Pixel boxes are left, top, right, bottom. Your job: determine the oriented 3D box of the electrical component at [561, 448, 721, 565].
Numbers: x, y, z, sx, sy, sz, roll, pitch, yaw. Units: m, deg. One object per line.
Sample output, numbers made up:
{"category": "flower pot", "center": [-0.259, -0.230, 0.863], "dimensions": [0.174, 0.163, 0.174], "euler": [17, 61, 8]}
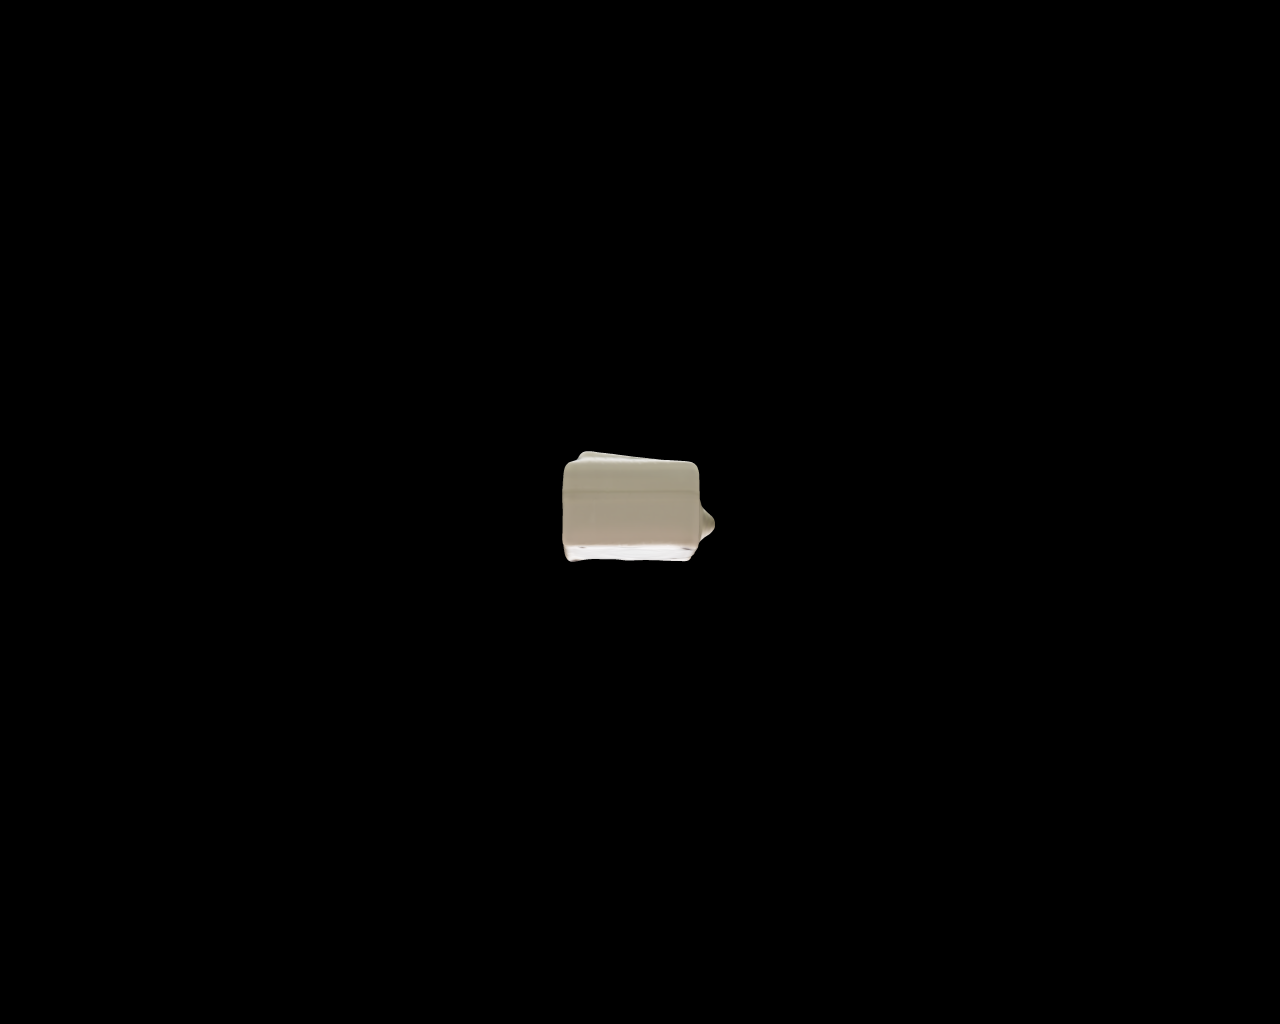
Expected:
{"category": "electrical component", "center": [0.001, -0.003, 0.650], "dimensions": [0.096, 0.061, 0.061], "euler": [0, -11, -2]}
